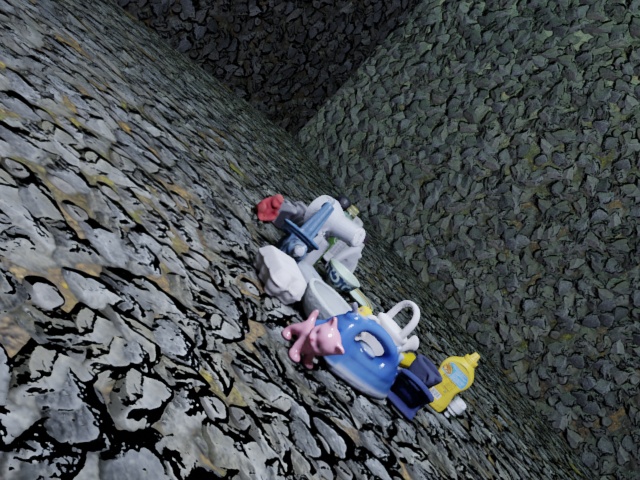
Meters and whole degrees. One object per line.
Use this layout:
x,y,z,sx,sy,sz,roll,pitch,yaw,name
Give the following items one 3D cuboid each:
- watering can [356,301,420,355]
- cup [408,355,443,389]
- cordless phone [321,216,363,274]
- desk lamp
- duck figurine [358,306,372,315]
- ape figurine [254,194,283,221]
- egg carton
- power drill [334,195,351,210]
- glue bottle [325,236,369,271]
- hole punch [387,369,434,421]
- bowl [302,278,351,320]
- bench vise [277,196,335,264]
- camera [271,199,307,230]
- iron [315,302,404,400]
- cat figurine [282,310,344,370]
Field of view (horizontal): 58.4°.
0.176,0.232,1.431,0.174,0.194,0.100,31,18,-51,watering can
0.261,0.369,1.502,0.092,0.095,0.118,44,11,-5,cup
0.096,0.020,1.930,0.148,0.185,0.094,40,12,-25,cordless phone
0.015,0.006,1.616,0.202,0.213,0.118,52,13,31,desk lamp
0.103,0.212,1.520,0.077,0.086,0.105,47,11,11,duck figurine
-0.148,-0.102,1.731,0.078,0.092,0.076,38,13,-32,ape figurine
-0.094,0.080,1.331,0.108,0.069,0.150,36,14,-39,egg carton
0.029,-0.073,1.963,0.076,0.208,0.230,44,11,-3,power drill
0.098,0.051,1.855,0.078,0.173,0.037,38,13,-30,glue bottle
0.213,0.358,1.377,0.108,0.091,0.101,46,11,5,hole punch
0.013,0.174,1.365,0.168,0.074,0.167,43,11,-10,bowl
-0.029,-0.009,1.497,0.122,0.219,0.207,38,13,-30,bench vise
-0.072,-0.058,1.826,0.136,0.100,0.144,51,13,30,camera
0.105,0.246,1.265,0.259,0.141,0.118,40,12,-26,iron
-0.005,0.190,1.130,0.067,0.117,0.127,37,13,-34,cat figurine
